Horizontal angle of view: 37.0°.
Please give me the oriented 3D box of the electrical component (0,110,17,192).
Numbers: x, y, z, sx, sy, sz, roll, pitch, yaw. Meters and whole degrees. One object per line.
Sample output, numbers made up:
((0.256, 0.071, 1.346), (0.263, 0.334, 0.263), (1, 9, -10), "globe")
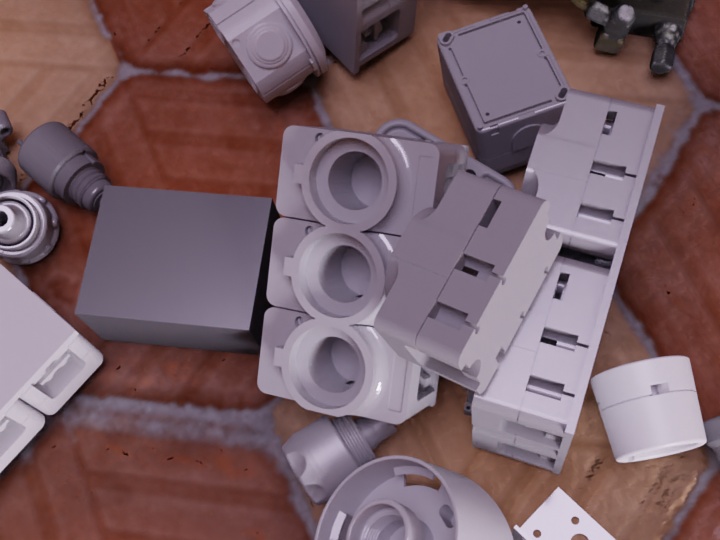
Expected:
((-0.253, -0.069, 0.700), (0.066, 0.048, 0.055), (-28, 61, -5), "electrical component")

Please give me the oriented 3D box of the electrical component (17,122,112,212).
((-0.184, -0.062, 0.692), (0.078, 0.040, 0.040), (39, 78, 18), "electrical component")

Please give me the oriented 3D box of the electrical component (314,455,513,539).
((0.027, 0.150, 0.571), (0.099, 0.064, 0.099), (-19, 54, 29), "electrical component")

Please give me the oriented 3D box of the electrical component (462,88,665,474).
((0.110, 0.007, 0.598), (0.060, 0.105, 0.186), (16, 71, 12), "electrical component")

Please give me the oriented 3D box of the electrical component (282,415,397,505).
((-0.009, 0.100, 0.608), (0.062, 0.043, 0.043), (-32, 69, -7), "electrical component")

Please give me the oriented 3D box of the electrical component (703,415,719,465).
((0.213, 0.100, 0.587), (0.040, 0.040, 0.046), (-17, 73, 0), "electrical component")

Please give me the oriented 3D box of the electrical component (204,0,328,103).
((-0.060, -0.151, 0.692), (0.051, 0.080, 0.080), (-34, 69, -2), "electrical component")

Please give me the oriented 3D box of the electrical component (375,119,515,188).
((0.045, -0.040, 0.648), (0.095, 0.059, 0.053), (33, 76, 17), "electrical component")

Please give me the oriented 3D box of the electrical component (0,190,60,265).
((-0.216, -0.029, 0.668), (0.048, 0.062, 0.048), (0, 87, -4), "electrical component")

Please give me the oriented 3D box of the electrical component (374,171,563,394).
((0.050, 0.004, 0.522), (0.056, 0.050, 0.089), (23, 76, 28), "electrical component")

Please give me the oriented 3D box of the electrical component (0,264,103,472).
((-0.239, 0.074, 0.634), (0.089, 0.061, 0.150), (37, 77, 18), "electrical component")

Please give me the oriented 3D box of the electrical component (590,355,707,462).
((0.160, 0.078, 0.593), (0.055, 0.055, 0.047), (-11, 72, 2), "electrical component")

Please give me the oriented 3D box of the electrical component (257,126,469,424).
((0.000, 0.000, 0.593), (0.089, 0.062, 0.150), (10, 100, 22), "electrical component")

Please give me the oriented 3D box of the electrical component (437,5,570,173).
((0.089, -0.114, 0.675), (0.062, 0.061, 0.096), (-19, 60, 0), "electrical component")

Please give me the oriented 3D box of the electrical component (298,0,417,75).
((-0.038, -0.234, 0.702), (0.060, 0.105, 0.186), (-35, 69, -19), "electrical component")
